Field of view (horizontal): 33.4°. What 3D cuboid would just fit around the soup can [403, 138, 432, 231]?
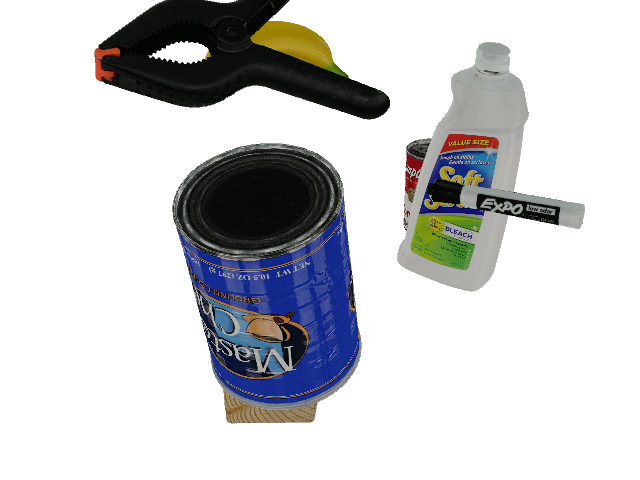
[{"bbox_3d":[0.133,-0.061,1.259,0.068,0.102,0.068,0,27,0],"label":"soup can"}]

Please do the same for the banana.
[{"bbox_3d":[-0.049,-0.186,1.047,0.197,0.070,0.037,-11,-34,-46],"label":"banana"}]

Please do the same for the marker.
[{"bbox_3d":[0.139,-0.029,0.814,0.121,0.020,0.020,12,5,23],"label":"marker"}]

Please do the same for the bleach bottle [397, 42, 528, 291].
[{"bbox_3d":[0.140,-0.074,1.033,0.103,0.251,0.068,22,39,22],"label":"bleach bottle"}]

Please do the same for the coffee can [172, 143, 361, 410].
[{"bbox_3d":[-0.030,0.025,0.676,0.103,0.140,0.103,-4,43,4],"label":"coffee can"}]

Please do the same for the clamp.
[{"bbox_3d":[-0.059,-0.138,0.789,0.209,0.165,0.036,-18,-27,-19],"label":"clamp"}]

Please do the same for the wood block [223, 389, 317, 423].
[{"bbox_3d":[-0.043,0.105,1.132,0.091,0.090,0.206,-2,19,5],"label":"wood block"}]
